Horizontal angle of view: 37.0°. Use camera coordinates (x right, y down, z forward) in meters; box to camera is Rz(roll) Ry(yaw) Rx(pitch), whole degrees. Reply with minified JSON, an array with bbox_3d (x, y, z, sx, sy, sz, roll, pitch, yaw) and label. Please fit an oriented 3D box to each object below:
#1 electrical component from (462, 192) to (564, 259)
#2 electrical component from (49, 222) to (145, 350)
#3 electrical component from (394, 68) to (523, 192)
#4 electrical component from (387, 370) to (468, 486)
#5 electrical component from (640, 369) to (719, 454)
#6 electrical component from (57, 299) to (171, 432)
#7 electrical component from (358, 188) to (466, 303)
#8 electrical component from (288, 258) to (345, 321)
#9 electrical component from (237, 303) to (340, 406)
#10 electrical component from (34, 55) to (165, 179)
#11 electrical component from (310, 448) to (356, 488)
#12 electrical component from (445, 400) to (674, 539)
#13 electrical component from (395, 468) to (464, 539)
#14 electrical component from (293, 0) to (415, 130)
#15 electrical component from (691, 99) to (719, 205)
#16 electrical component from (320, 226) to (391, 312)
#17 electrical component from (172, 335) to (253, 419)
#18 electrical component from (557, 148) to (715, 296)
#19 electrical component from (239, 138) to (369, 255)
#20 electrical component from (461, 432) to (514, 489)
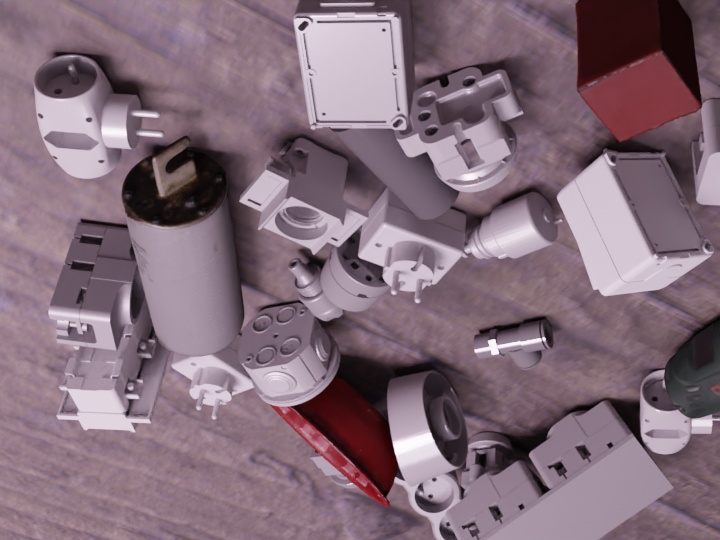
[{"bbox_3d":[0.107,-0.027,0.782,0.078,0.040,0.040,-23,134,35],"label":"electrical component"},{"bbox_3d":[-0.203,0.013,0.851,0.056,0.089,0.050,7,144,1],"label":"electrical component"},{"bbox_3d":[0.068,-0.087,0.692,0.078,0.058,0.057,-22,138,14],"label":"electrical component"},{"bbox_3d":[0.055,0.141,0.971,0.064,0.099,0.099,-20,135,24],"label":"electrical component"},{"bbox_3d":[0.288,0.126,0.950,0.079,0.043,0.077,-1,143,13],"label":"electrical component"},{"bbox_3d":[-0.201,0.065,0.894,0.079,0.121,0.063,1,140,9],"label":"electrical component"},{"bbox_3d":[0.037,-0.010,0.786,0.066,0.076,0.047,20,142,-16],"label":"electrical component"},{"bbox_3d":[-0.036,0.013,0.867,0.035,0.035,0.061,-17,135,29],"label":"electrical component"},{"bbox_3d":[-0.061,0.071,0.913,0.080,0.080,0.051,-9,135,21],"label":"electrical component"},{"bbox_3d":[-0.173,-0.102,0.730,0.079,0.043,0.077,5,143,4],"label":"electrical component"},{"bbox_3d":[-0.016,0.188,1.090,0.066,0.048,0.055,-10,133,22],"label":"electrical component"},{"bbox_3d":[0.185,0.214,1.014,0.186,0.060,0.105,-37,131,7],"label":"electrical component"},{"bbox_3d":[0.071,0.208,1.081,0.052,0.073,0.138,-34,106,7],"label":"electrical component"},{"bbox_3d":[-0.001,-0.139,0.641,0.062,0.061,0.096,1,135,9],"label":"electrical component"},{"bbox_3d":[0.262,-0.070,0.683,0.089,0.055,0.050,3,143,6],"label":"electrical component"},{"bbox_3d":[0.000,0.000,0.827,0.055,0.055,0.047,18,146,-13],"label":"electrical component"},{"bbox_3d":[-0.130,0.095,0.959,0.047,0.076,0.066,-23,134,34],"label":"electrical component"},{"bbox_3d":[0.178,-0.035,0.720,0.062,0.096,0.061,-5,154,-35],"label":"electrical component"},{"bbox_3d":[-0.037,-0.054,0.753,0.081,0.063,0.042,25,141,-21],"label":"electrical component"},{"bbox_3d":[0.128,0.194,1.061,0.048,0.055,0.066,-16,137,28],"label":"electrical component"}]
